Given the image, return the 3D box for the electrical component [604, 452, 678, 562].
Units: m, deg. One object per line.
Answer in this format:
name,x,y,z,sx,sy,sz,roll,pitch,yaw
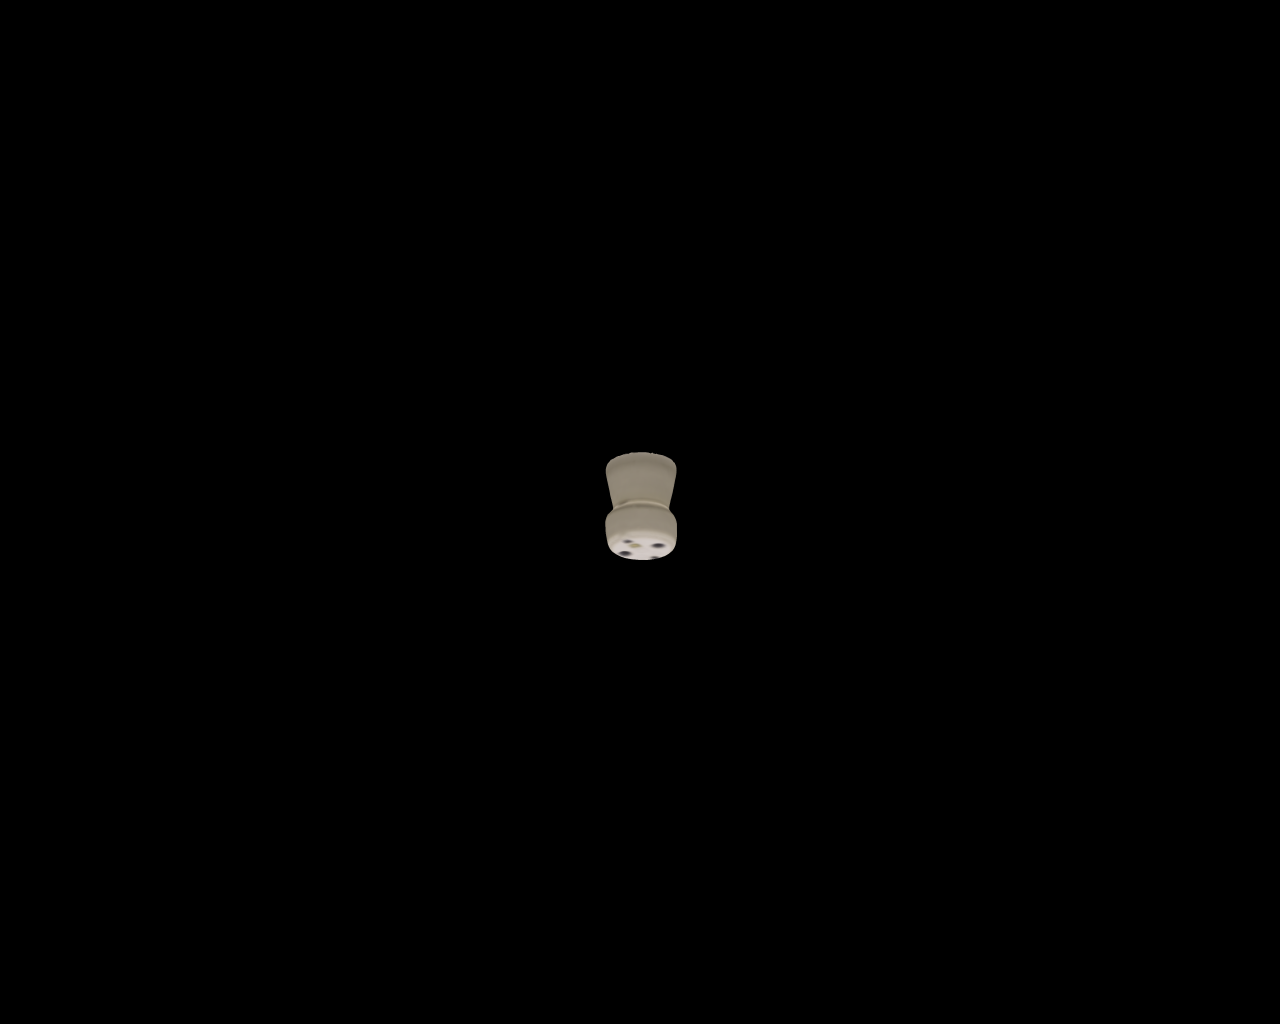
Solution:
electrical component,0.001,-0.003,0.650,0.045,0.055,0.044,0,-24,0
